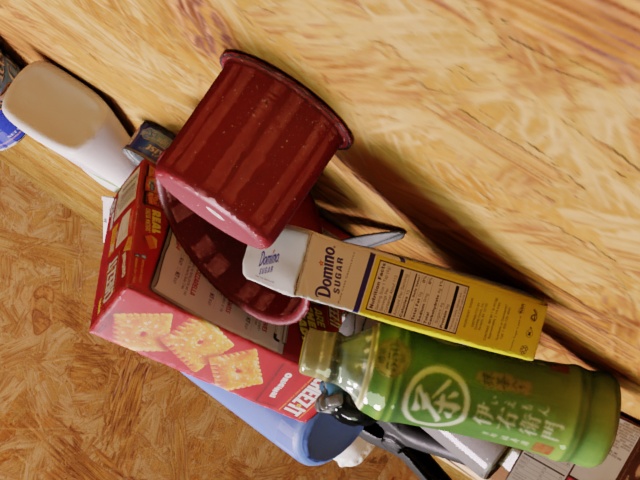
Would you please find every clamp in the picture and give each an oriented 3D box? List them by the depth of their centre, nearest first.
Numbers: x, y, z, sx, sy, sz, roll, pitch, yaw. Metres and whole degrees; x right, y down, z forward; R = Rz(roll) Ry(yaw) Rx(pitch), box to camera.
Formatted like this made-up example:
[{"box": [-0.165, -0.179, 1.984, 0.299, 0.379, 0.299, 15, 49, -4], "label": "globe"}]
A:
[{"box": [0.093, 0.211, 1.161, 0.210, 0.036, 0.165, 36, 151, 4], "label": "clamp"}]

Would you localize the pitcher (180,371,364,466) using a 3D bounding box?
[{"box": [-0.055, 0.129, 1.126, 0.243, 0.149, 0.145, 34, 138, 36], "label": "pitcher"}]

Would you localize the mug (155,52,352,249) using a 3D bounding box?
[{"box": [-0.047, -0.050, 0.630, 0.093, 0.081, 0.117, 38, 170, -26], "label": "mug"}]

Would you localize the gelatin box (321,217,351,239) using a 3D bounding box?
[{"box": [-0.006, 0.001, 0.914, 0.073, 0.030, 0.089, 34, 170, 1], "label": "gelatin box"}]

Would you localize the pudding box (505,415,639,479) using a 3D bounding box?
[{"box": [0.211, 0.188, 0.876, 0.090, 0.113, 0.039, 26, 170, 46], "label": "pudding box"}]

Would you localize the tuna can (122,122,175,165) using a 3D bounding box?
[{"box": [-0.138, -0.072, 0.985, 0.086, 0.033, 0.086, 33, 171, 6], "label": "tuna can"}]

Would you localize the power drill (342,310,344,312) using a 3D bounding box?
[{"box": [-0.017, 0.101, 1.238, 0.185, 0.057, 0.187, 37, 155, 29], "label": "power drill"}]

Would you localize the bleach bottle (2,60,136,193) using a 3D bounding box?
[{"box": [-0.233, -0.098, 1.096, 0.102, 0.068, 0.251, 33, 173, 9], "label": "bleach bottle"}]

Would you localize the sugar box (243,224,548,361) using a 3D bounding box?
[{"box": [0.047, 0.031, 0.676, 0.176, 0.048, 0.093, 14, 180, -24], "label": "sugar box"}]

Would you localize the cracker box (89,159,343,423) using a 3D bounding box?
[{"box": [-0.084, 0.046, 0.922, 0.213, 0.072, 0.164, 28, -146, -25], "label": "cracker box"}]

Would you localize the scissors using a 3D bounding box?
[{"box": [0.014, 0.021, 0.844, 0.202, 0.016, 0.096, 5, 140, 48], "label": "scissors"}]

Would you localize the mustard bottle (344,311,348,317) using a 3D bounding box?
[{"box": [0.094, 0.095, 0.950, 0.191, 0.058, 0.096, 35, -166, -1], "label": "mustard bottle"}]

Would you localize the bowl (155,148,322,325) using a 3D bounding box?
[{"box": [-0.050, -0.016, 0.801, 0.162, 0.055, 0.162, 34, 147, 26], "label": "bowl"}]

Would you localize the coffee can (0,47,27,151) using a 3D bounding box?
[{"box": [-0.359, -0.161, 1.076, 0.103, 0.103, 0.140, 30, 171, 20], "label": "coffee can"}]

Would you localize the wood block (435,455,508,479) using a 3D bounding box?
[{"box": [0.173, 0.220, 1.241, 0.206, 0.091, 0.090, 28, 169, 35], "label": "wood block"}]

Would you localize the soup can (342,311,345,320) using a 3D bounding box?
[{"box": [0.063, 0.109, 1.024, 0.102, 0.068, 0.068, 53, 177, 19], "label": "soup can"}]
